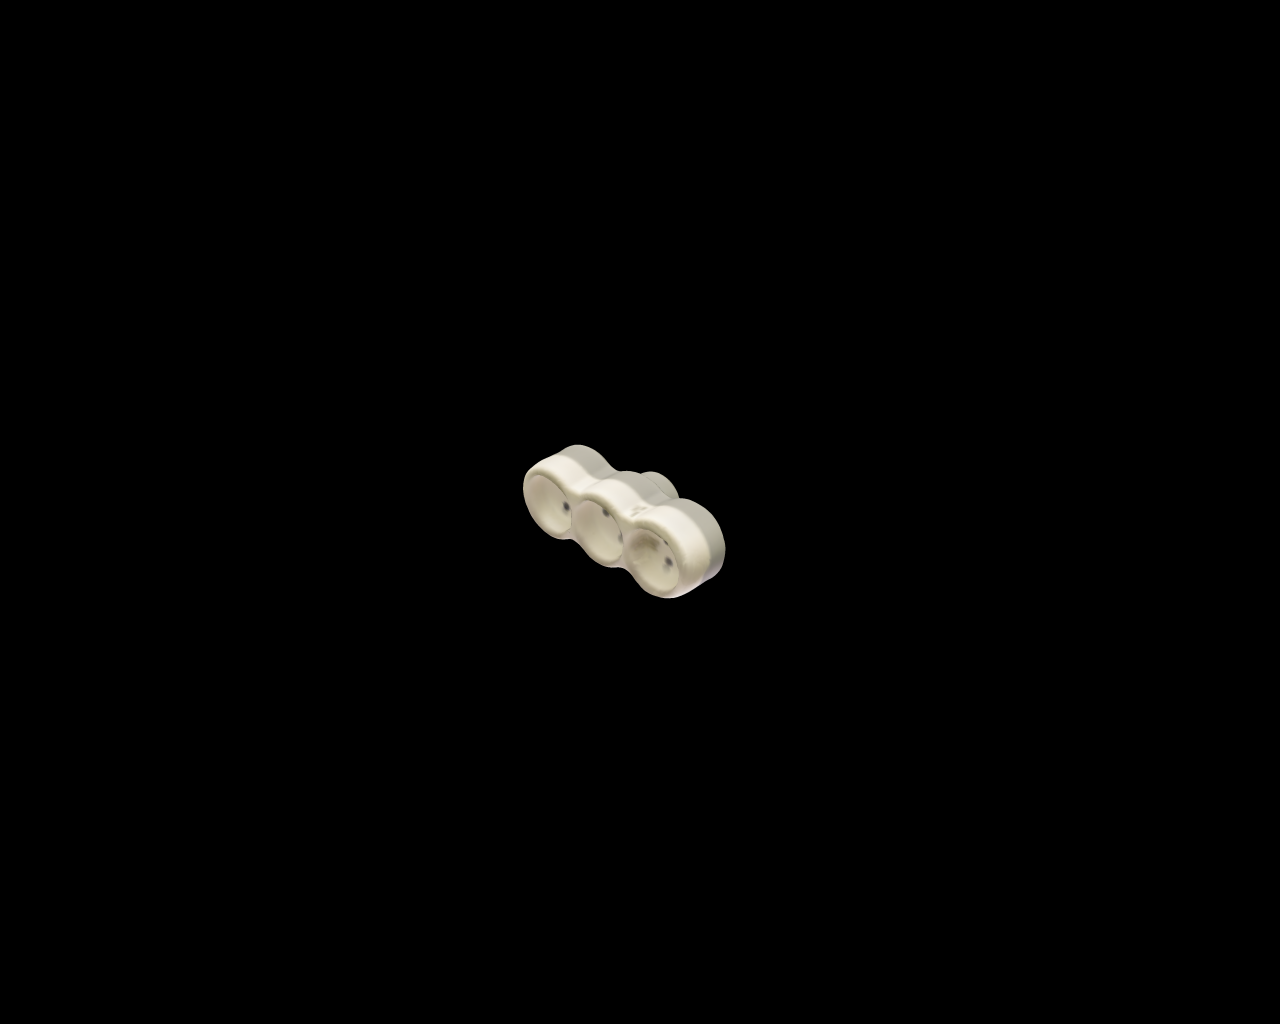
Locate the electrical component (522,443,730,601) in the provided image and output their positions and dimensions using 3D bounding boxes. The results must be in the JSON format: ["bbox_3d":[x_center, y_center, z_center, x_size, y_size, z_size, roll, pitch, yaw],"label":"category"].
[{"bbox_3d":[0.001,-0.003,0.650,0.138,0.052,0.074,27,42,36],"label":"electrical component"}]
